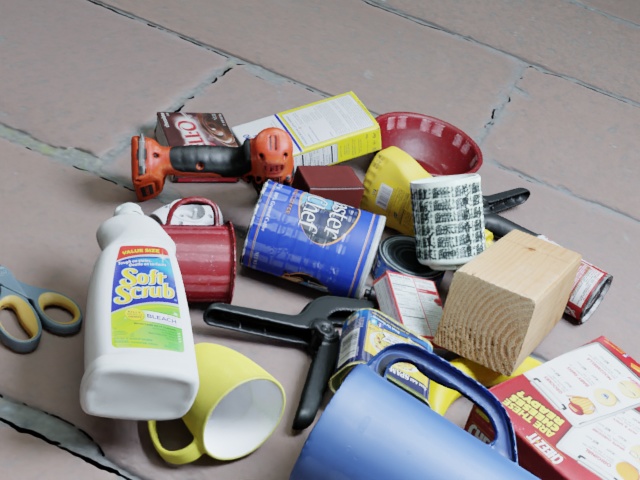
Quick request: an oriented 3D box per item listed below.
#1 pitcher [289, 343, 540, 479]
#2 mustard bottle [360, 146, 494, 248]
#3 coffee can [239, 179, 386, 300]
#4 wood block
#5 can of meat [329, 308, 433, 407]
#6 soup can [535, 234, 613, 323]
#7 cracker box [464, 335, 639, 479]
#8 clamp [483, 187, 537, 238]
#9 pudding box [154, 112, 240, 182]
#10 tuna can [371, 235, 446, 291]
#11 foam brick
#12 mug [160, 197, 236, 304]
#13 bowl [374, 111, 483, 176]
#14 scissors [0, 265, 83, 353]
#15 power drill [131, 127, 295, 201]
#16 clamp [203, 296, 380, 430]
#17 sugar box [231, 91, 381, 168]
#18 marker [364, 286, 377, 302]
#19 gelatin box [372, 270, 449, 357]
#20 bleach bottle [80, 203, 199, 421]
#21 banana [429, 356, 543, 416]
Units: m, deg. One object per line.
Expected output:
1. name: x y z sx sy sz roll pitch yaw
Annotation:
1. pitcher: 0.107 0.211 0.923 0.243 0.149 0.144 29 30 11
2. mustard bottle: 0.139 -0.030 1.308 0.192 0.096 0.058 35 37 25
3. coffee can: -0.008 0.001 1.196 0.140 0.103 0.102 18 34 2
4. wood block: 0.211 0.063 1.171 0.091 0.090 0.205 23 22 21
5. can of meat: 0.064 0.126 1.062 0.102 0.058 0.084 33 39 -17
6. soup can: 0.293 0.045 1.293 0.102 0.069 0.068 33 38 23
7. cracker box: 0.273 0.196 1.072 0.213 0.072 0.164 -17 46 -38
8. clamp: 0.212 -0.041 1.405 0.171 0.039 0.120 14 33 -4
9. pudding box: -0.155 -0.119 1.357 0.089 0.039 0.113 -1 38 -24
10. tuna can: 0.105 0.031 1.263 0.086 0.034 0.086 11 35 -8
11. foam brick: 0.007 -0.058 1.330 0.078 0.053 0.051 -2 38 -27
12. mug: -0.135 0.013 1.122 0.081 0.117 0.093 1 7 -14
13. bowl: 0.137 -0.111 1.456 0.162 0.055 0.162 11 35 -8
14. scissors: -0.304 0.041 1.092 0.096 0.016 0.202 -1 38 -27
15. power drill: -0.123 -0.081 1.249 0.187 0.184 0.057 -4 74 -4
16. clamp: -0.009 0.099 1.112 0.165 0.036 0.209 43 40 20
17. sugar box: -0.018 -0.131 1.388 0.176 0.048 0.093 -20 45 -13
18. marker: 0.108 0.078 1.213 0.121 0.020 0.020 17 34 0
19. gelatin box: 0.101 0.081 1.161 0.073 0.030 0.089 12 49 -37
20. bleach bottle: -0.176 0.052 0.990 0.102 0.068 0.251 9 37 -23
21. banana: 0.165 0.152 1.123 0.197 0.037 0.070 -18 67 -38
